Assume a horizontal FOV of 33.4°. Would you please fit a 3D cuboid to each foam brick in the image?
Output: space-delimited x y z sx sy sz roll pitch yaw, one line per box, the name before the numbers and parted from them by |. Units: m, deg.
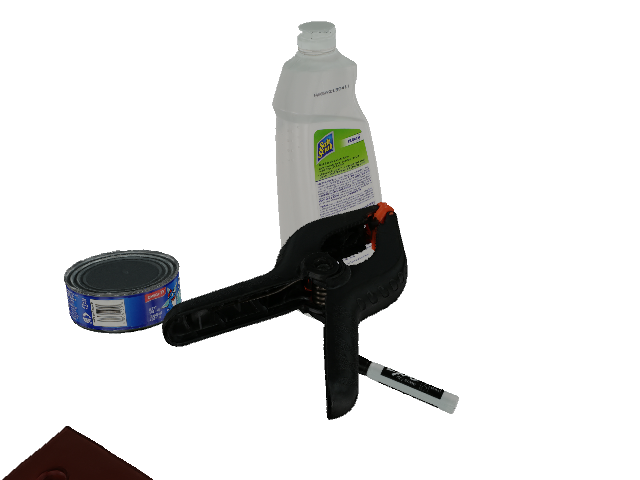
foam brick | -0.095 0.127 0.450 0.078 0.051 0.052 23 45 30

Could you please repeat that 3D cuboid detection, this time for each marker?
marker | 0.078 0.140 1.058 0.121 0.020 0.020 22 6 14

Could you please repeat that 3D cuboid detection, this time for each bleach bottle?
bleach bottle | 0.010 -0.062 0.908 0.102 0.251 0.068 -24 34 -35

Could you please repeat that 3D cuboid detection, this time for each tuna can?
tuna can | -0.148 0.038 0.806 0.086 0.034 0.086 -2 21 1

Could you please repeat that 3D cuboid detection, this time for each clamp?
clamp | 0.006 0.035 0.622 0.120 0.039 0.171 33 49 25
